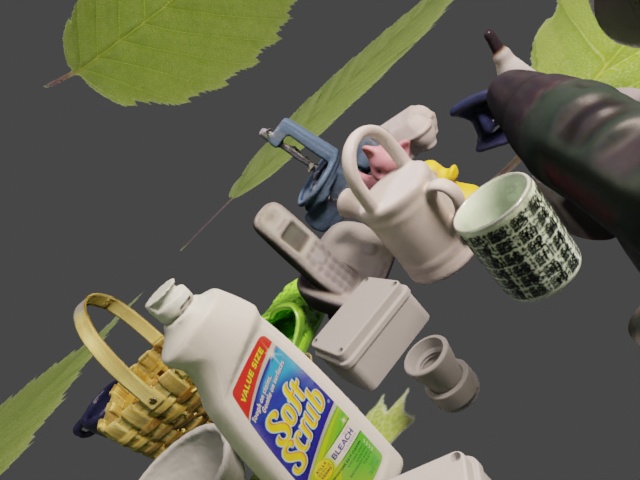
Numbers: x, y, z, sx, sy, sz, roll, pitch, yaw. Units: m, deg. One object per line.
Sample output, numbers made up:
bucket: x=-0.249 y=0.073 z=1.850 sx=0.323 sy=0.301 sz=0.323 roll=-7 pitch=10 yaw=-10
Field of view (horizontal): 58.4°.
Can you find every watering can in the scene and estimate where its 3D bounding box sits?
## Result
watering can: x=0.088 y=-0.046 z=0.676 sx=0.172 sy=0.194 sz=0.101 roll=-27 pitch=24 yaw=35

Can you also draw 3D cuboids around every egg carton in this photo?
egg carton: x=0.148 y=-0.184 z=1.058 sx=0.150 sy=0.069 sz=0.107 roll=-31 pitch=22 yaw=28

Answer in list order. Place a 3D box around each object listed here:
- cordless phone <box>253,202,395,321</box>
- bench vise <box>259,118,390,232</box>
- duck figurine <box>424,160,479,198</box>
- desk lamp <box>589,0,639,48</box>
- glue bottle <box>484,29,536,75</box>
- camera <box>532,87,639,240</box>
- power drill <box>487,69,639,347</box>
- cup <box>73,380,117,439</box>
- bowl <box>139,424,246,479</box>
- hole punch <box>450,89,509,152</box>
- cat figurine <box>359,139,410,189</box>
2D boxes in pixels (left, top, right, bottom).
cordless phone: x=0.007 y=0.003 z=0.743 sx=0.094 sy=0.185 sz=0.148 roll=-24 pitch=26 yaw=41
bench vise: x=0.013 y=-0.147 z=1.006 sx=0.207 sy=0.220 sz=0.121 roll=-42 pitch=19 yaw=-1
duck figurine: x=0.153 y=-0.066 z=0.762 sx=0.104 sy=0.086 sz=0.078 roll=-20 pitch=28 yaw=47
desk lamp: x=0.349 y=-0.245 z=0.576 sx=0.117 sy=0.214 sz=0.203 roll=-28 pitch=23 yaw=34
glue bottle: x=0.248 y=-0.183 z=0.699 sx=0.078 sy=0.173 sz=0.037 roll=-47 pitch=20 yaw=-16
camera: x=0.281 y=-0.075 z=0.510 sx=0.143 sy=0.101 sz=0.136 roll=-42 pitch=19 yaw=-1
power drill: x=0.199 y=-0.009 z=0.360 sx=0.075 sy=0.209 sz=0.229 roll=-38 pitch=19 yaw=10
cup: x=-0.312 y=0.284 z=0.886 sx=0.118 sy=0.095 sz=0.091 roll=-40 pitch=19 yaw=5
bowl: x=-0.131 y=0.277 z=0.582 sx=0.167 sy=0.075 sz=0.167 roll=-36 pitch=20 yaw=16
hole punch: x=0.259 y=-0.196 z=0.834 sx=0.108 sy=0.091 sz=0.101 roll=-14 pitch=33 yaw=53
cat figurine: x=0.101 y=-0.107 z=0.905 sx=0.127 sy=0.118 sz=0.067 roll=-15 pitch=33 yaw=53
